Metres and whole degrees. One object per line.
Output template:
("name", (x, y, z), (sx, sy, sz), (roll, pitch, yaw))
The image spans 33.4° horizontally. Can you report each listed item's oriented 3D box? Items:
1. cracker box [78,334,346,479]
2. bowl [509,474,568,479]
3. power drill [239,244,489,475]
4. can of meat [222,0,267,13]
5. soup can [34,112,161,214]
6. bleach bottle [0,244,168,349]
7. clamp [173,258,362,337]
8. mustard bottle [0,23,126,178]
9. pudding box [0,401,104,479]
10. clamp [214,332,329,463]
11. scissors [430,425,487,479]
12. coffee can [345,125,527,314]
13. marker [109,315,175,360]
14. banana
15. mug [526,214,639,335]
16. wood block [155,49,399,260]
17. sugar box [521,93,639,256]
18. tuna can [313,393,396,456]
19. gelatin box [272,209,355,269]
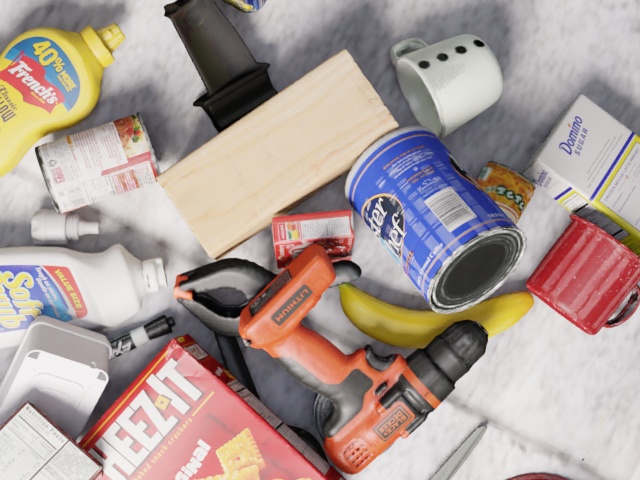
("cracker box", (-0.102, 0.215, 0.955), (0.214, 0.072, 0.164), (42, 91, 6))
("bowl", (0.212, 0.306, 1.006), (0.162, 0.055, 0.162), (0, 88, -2))
("power drill", (0.035, 0.094, 0.951), (0.184, 0.057, 0.187), (-44, 103, 1))
("can of meat", (-0.090, -0.262, 1.000), (0.102, 0.084, 0.057), (30, 87, -1))
("soup can", (-0.205, -0.071, 0.993), (0.102, 0.068, 0.068), (-20, 89, -9))
("bleach bottle", (-0.270, 0.045, 0.996), (0.250, 0.068, 0.102), (-10, 89, -4))
("clamp", (-0.051, 0.068, 0.995), (0.171, 0.039, 0.120), (5, 110, 0))
("mustard bottle", (-0.266, -0.143, 1.004), (0.191, 0.058, 0.096), (-35, 89, -3))
("pudding box", (-0.253, 0.207, 0.900), (0.090, 0.039, 0.113), (40, 67, 8))
("clamp", (-0.071, 0.210, 1.009), (0.210, 0.036, 0.164), (41, 89, 4))
("scissors", (0.075, 0.250, 1.023), (0.096, 0.016, 0.202), (26, 87, -1))
("coffee can", (0.101, -0.019, 0.950), (0.103, 0.102, 0.140), (-35, 57, -3))
("marker", (-0.194, 0.103, 1.017), (0.121, 0.020, 0.020), (-25, 89, -3))
("banana", (0.104, 0.071, 1.016), (0.197, 0.037, 0.070), (8, 98, -3))
("mug", (0.257, 0.041, 1.006), (0.117, 0.093, 0.081), (36, 92, -29))
("wood block", (-0.038, -0.077, 0.992), (0.206, 0.091, 0.090), (-34, 88, -2))
("sugar box", (0.289, -0.049, 1.016), (0.176, 0.048, 0.093), (37, 68, 2))
("tuna can", (0.035, 0.165, 1.015), (0.086, 0.034, 0.086), (0, 88, -2))
("gelatin box", (-0.006, 0.001, 0.991), (0.073, 0.089, 0.030), (-5, 74, -2))
